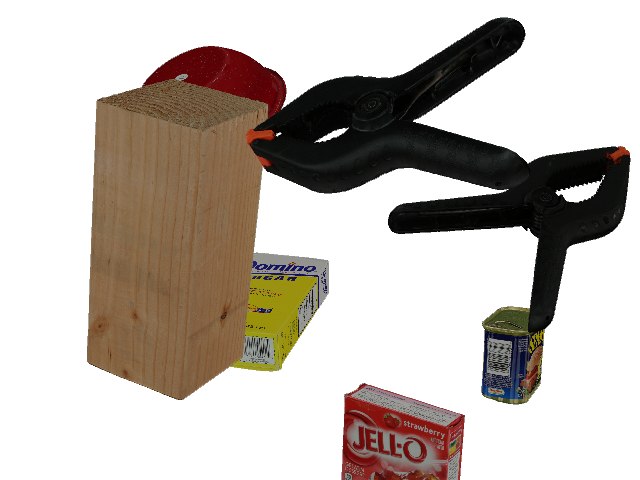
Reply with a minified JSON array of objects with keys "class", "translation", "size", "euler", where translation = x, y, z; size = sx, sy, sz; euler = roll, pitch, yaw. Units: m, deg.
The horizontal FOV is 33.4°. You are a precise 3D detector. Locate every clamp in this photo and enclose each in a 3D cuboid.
[{"class":"clamp","translation":[0.183,-0.014,0.857],"size":[0.209,0.036,0.165],"euler":[-25,48,-21]},{"class":"clamp","translation":[0.041,-0.060,0.603],"size":[0.172,0.120,0.039],"euler":[-18,-49,17]}]

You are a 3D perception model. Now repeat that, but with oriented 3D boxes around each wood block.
[{"class":"wood block","translation":[-0.106,-0.002,0.781],"size":[0.090,0.206,0.090],"euler":[18,25,24]}]

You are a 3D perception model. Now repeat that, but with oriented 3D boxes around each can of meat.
[{"class":"can of meat","translation":[0.214,0.126,1.181],"size":[0.058,0.084,0.102],"euler":[7,12,24]}]

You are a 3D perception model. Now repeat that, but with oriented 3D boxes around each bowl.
[{"class":"bowl","translation":[-0.116,-0.133,0.998],"size":[0.162,0.055,0.162],"euler":[-18,38,14]}]

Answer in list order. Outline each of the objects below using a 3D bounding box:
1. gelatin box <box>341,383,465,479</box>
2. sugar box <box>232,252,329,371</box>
[{"class":"gelatin box","translation":[0.058,0.152,0.777],"size":[0.089,0.073,0.030],"euler":[13,21,32]},{"class":"sugar box","translation":[-0.057,0.065,1.049],"size":[0.093,0.048,0.176],"euler":[5,26,14]}]
